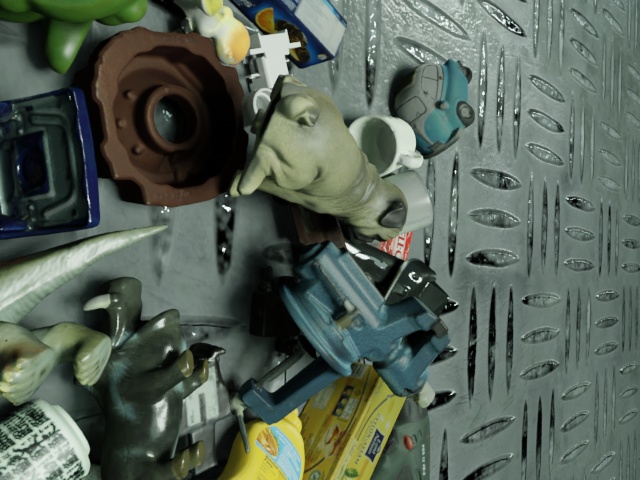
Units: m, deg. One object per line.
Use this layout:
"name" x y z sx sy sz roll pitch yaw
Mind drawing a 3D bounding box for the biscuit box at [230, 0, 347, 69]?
"biscuit box" -0.057 -0.286 0.617 0.202 0.063 0.059 35 67 -40

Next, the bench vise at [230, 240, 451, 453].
"bench vise" 0.011 0.128 0.588 0.240 0.129 0.223 -38 113 2

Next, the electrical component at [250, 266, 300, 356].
"electrical component" -0.041 0.087 0.647 0.078 0.045 0.102 16 79 -46

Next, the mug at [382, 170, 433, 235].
"mug" 0.087 -0.052 0.747 0.107 0.110 0.080 -19 142 -7

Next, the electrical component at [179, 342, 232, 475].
"electrical component" -0.131 0.172 0.553 0.075 0.048 0.119 -12 99 -44

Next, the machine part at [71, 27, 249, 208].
"machine part" -0.150 -0.116 0.524 0.179 0.056 0.179 -5 97 -47

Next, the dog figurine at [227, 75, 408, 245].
"dog figurine" 0.024 -0.065 0.520 0.190 0.172 0.121 22 86 -14

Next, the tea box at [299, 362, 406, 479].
"tea box" 0.027 0.243 0.682 0.068 0.098 0.169 52 57 -32

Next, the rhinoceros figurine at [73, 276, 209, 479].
"rhinoceros figurine" -0.159 0.127 0.476 0.073 0.112 0.190 67 14 -78

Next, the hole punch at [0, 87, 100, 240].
"hole punch" -0.228 -0.054 0.401 0.092 0.116 0.142 -12 96 -40

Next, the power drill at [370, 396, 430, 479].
"power drill" 0.087 0.305 0.767 0.207 0.086 0.231 -28 112 -51

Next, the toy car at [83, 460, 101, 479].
"toy car" -0.169 0.277 0.508 0.201 0.056 0.073 51 56 -33

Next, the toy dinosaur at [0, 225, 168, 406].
"toy dinosaur" -0.279 0.102 0.345 0.405 0.192 0.131 -64 174 -46

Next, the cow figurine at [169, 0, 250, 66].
"cow figurine" -0.130 -0.255 0.533 0.068 0.098 0.167 -52 144 -37

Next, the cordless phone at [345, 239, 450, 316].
"cordless phone" 0.069 0.077 0.746 0.184 0.089 0.146 24 101 -21

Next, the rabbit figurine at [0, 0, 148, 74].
"rabbit figurine" -0.183 -0.211 0.435 0.159 0.170 0.121 -45 107 6

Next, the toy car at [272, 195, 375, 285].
"toy car" -0.001 -0.002 0.652 0.053 0.089 0.202 -33 111 -31

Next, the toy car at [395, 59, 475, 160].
"toy car" 0.170 -0.216 0.827 0.103 0.109 0.161 22 64 -26
